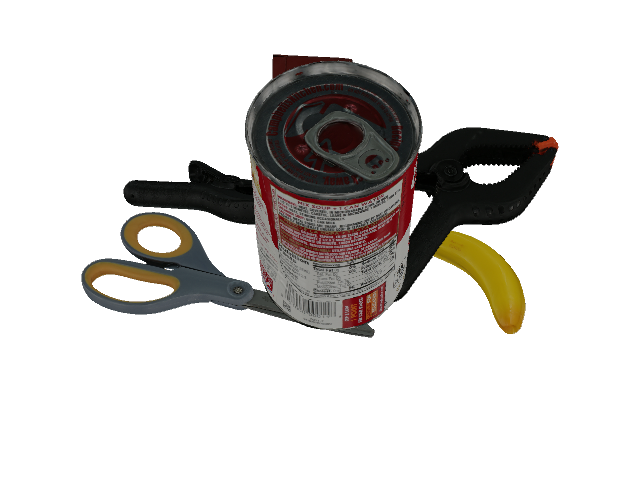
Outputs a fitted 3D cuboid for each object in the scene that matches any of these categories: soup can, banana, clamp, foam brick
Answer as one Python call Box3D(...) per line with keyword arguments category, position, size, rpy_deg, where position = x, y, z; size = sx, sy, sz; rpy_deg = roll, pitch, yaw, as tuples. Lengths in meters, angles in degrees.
Box3D(category="soup can", position=(0.005, -0.015, 0.446), size=(0.068, 0.068, 0.102), rpy_deg=(0, -35, 1))
Box3D(category="banana", position=(0.161, 0.034, 1.110), size=(0.069, 0.037, 0.198), rpy_deg=(-35, 39, -13))
Box3D(category="clamp", position=(0.101, -0.035, 0.851), size=(0.209, 0.164, 0.036), rpy_deg=(-12, -35, -13))
Box3D(category="clamp", position=(-0.102, -0.042, 1.031), size=(0.172, 0.039, 0.120), rpy_deg=(15, 28, 35))
Box3D(category="foam brick", position=(-0.009, -0.174, 1.162), size=(0.078, 0.051, 0.053), rpy_deg=(0, 11, -17))

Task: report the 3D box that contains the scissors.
Box3D(category="scissors", position=(-0.063, 0.022, 0.742), size=(0.201, 0.096, 0.016), rpy_deg=(3, -41, 0))
